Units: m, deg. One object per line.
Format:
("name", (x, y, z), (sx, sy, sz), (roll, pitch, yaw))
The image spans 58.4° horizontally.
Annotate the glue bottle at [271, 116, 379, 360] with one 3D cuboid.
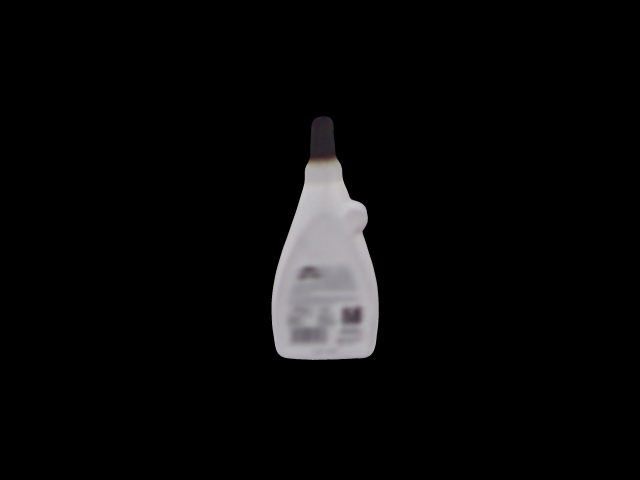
("glue bottle", (0.004, 0.001, 0.400), (0.078, 0.173, 0.037), (0, 21, 0))
